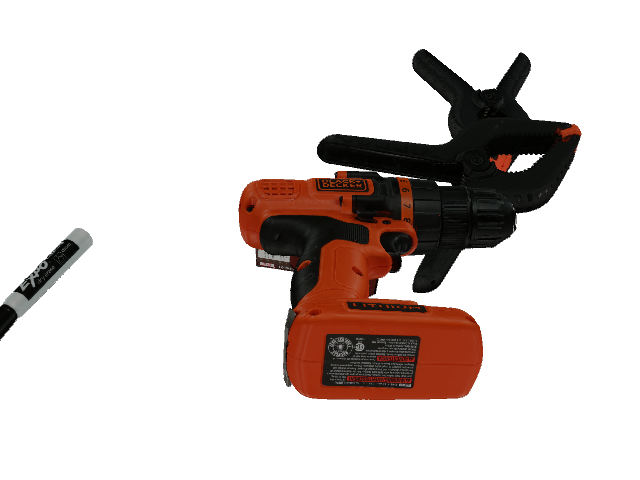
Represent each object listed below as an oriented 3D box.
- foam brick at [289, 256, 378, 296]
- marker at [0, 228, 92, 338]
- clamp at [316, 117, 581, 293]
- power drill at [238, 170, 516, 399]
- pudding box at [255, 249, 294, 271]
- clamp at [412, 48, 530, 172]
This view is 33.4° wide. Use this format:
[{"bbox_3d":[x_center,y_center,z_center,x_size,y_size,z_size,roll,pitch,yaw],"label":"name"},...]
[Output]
[{"bbox_3d":[0.014,0.018,1.009,0.052,0.051,0.078,-18,43,-30],"label":"foam brick"},{"bbox_3d":[-0.217,0.034,0.817,0.020,0.020,0.121,0,38,35],"label":"marker"},{"bbox_3d":[0.121,-0.043,0.842,0.209,0.165,0.036,-14,-37,-15],"label":"clamp"},{"bbox_3d":[0.043,0.019,0.645,0.184,0.057,0.187,-1,29,-4],"label":"power drill"},{"bbox_3d":[-0.019,0.003,1.267,0.090,0.039,0.113,8,22,14],"label":"pudding box"},{"bbox_3d":[0.148,-0.131,1.029,0.120,0.039,0.171,2,44,3],"label":"clamp"}]
